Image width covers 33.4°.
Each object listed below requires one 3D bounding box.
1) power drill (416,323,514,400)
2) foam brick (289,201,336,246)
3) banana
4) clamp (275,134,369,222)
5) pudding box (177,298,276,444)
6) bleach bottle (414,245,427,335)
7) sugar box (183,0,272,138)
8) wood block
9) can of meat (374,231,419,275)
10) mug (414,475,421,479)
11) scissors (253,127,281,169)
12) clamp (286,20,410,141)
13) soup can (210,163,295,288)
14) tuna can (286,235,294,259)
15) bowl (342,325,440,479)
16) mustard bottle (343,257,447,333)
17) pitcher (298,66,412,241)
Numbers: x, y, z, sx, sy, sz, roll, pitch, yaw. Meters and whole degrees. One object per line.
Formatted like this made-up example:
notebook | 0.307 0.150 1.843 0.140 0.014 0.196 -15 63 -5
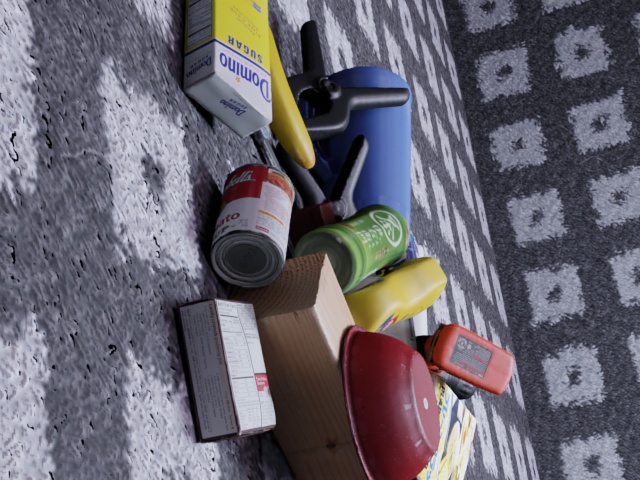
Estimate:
power drill | 0.153 0.153 1.312 0.184 0.188 0.057 26 73 -20
foam brick | -0.008 0.001 1.181 0.051 0.053 0.078 -19 96 -75
banana | -0.049 -0.175 1.186 0.069 0.037 0.198 4 66 -59
clamp | 0.018 -0.044 1.244 0.039 0.120 0.171 7 -69 66
pudding box | -0.075 0.105 0.869 0.090 0.039 0.113 20 56 -72
bleach bottle | 0.111 0.137 1.460 0.103 0.068 0.251 146 -58 -71
sugar box | -0.090 -0.196 1.045 0.093 0.048 0.176 37 36 -46
wood block | -0.007 0.126 0.998 0.090 0.091 0.206 -78 150 -56
can of meat | 0.083 0.040 1.388 0.057 0.102 0.084 56 23 -55
mug | 0.050 0.279 1.049 0.093 0.082 0.117 31 46 -39
scissors | -0.071 -0.117 1.129 0.096 0.016 0.202 -60 134 -67
clamp | 0.015 -0.173 1.294 0.036 0.164 0.209 -58 -178 45
soup can | -0.061 -0.013 0.971 0.102 0.068 0.068 -84 155 -50
tuna can | -0.046 0.033 1.050 0.086 0.034 0.086 -14 90 -75
bowl | 0.072 0.152 0.976 0.162 0.055 0.162 -13 90 -73
mustard bottle | 0.050 0.075 1.115 0.191 0.096 0.058 -22 80 -51
pitcher | 0.048 -0.097 1.367 0.145 0.149 0.243 82 7 -56
